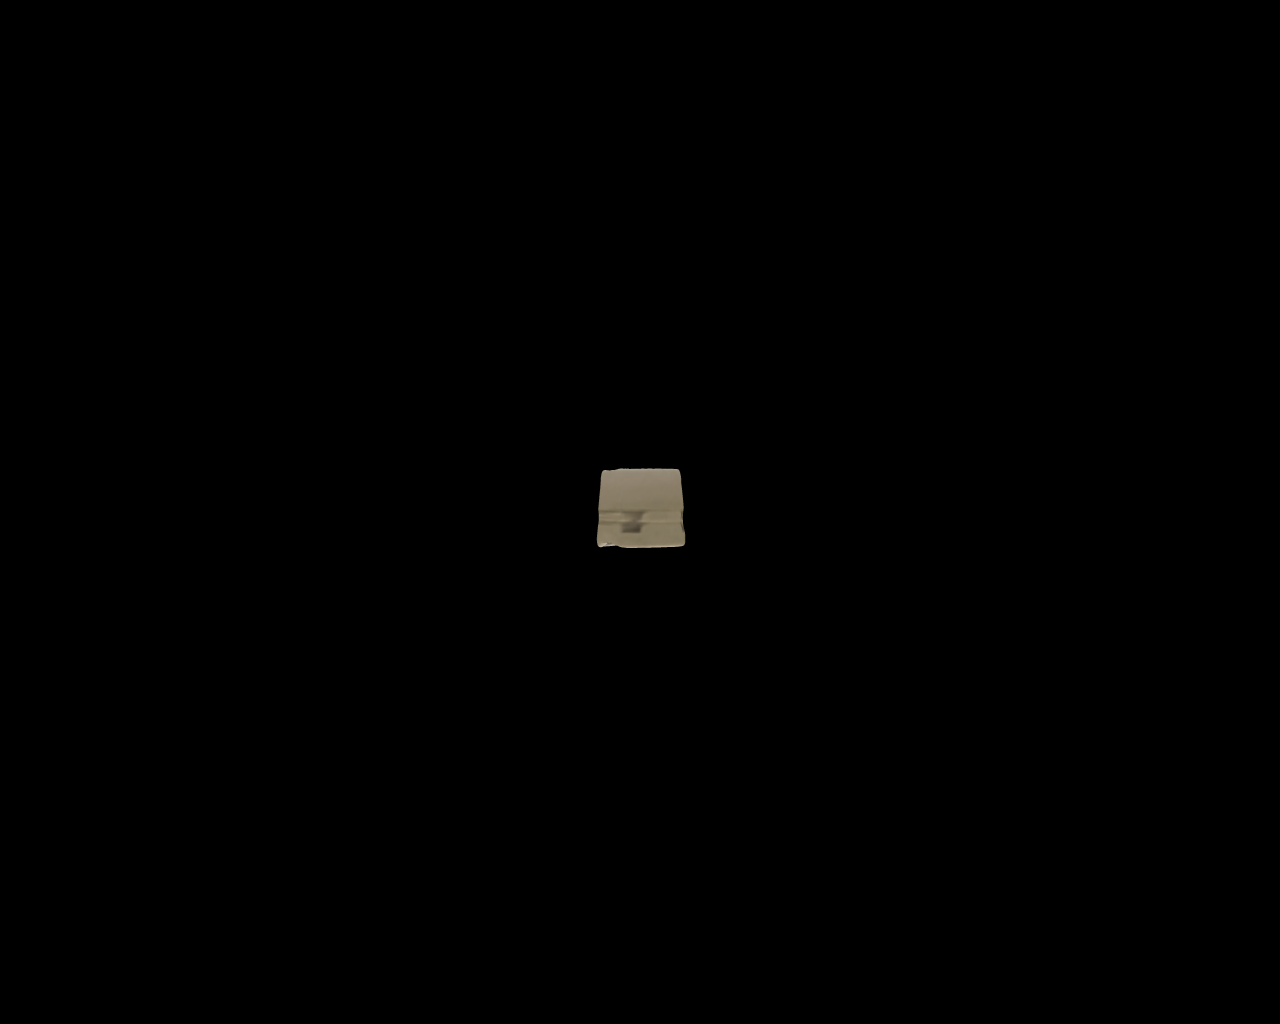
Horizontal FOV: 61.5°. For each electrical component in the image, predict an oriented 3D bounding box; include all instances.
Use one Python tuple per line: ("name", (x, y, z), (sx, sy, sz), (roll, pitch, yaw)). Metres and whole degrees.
("electrical component", (0.001, -0.003, 0.650), (0.055, 0.047, 0.055), (0, 0, 0))
